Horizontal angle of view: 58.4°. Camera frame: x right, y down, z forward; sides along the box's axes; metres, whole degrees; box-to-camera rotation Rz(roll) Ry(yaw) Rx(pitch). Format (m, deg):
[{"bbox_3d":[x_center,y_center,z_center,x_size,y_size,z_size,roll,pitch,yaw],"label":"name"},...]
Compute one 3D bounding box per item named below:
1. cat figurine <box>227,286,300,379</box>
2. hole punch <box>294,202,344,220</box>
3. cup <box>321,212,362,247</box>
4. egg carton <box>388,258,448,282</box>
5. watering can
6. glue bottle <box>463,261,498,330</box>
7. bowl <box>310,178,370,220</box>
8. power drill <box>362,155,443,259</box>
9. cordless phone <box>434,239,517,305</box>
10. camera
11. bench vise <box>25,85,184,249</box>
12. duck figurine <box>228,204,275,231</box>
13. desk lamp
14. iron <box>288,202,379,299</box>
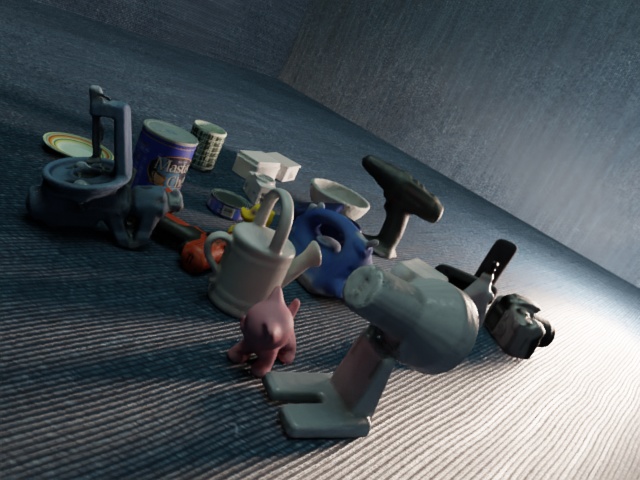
[{"bbox_3d":[-0.061,0.112,0.739,0.067,0.117,0.128,31,19,16],"label":"cat figurine"},{"bbox_3d":[-0.008,-0.057,1.295,0.101,0.091,0.109,28,19,8],"label":"hole punch"},{"bbox_3d":[0.029,0.003,1.178,0.092,0.095,0.117,22,19,-11],"label":"cup"},{"bbox_3d":[0.205,0.092,1.208,0.107,0.069,0.151,34,21,24],"label":"egg carton"},{"bbox_3d":[-0.081,0.014,0.853,0.173,0.194,0.100,3,29,-48],"label":"watering can"},{"bbox_3d":[0.298,0.115,1.107,0.078,0.173,0.037,21,19,-14],"label":"glue bottle"},{"bbox_3d":[0.040,-0.091,1.474,0.167,0.074,0.167,23,19,-8],"label":"bowl"},{"bbox_3d":[0.167,-0.070,1.374,0.230,0.208,0.075,23,19,-8],"label":"power drill"},{"bbox_3d":[0.343,0.063,1.283,0.147,0.185,0.094,24,19,-5],"label":"cordless phone"},{"bbox_3d":[0.443,0.183,1.224,0.137,0.101,0.143,21,19,-14],"label":"camera"},{"bbox_3d":[-0.304,-0.108,0.852,0.208,0.219,0.121,7,26,-44],"label":"bench vise"},{"bbox_3d":[-0.114,-0.024,1.081,0.104,0.086,0.077,23,19,-8],"label":"duck figurine"},{"bbox_3d":[0.069,0.133,0.701,0.204,0.213,0.117,12,23,-36],"label":"desk lamp"},{"bbox_3d":[0.010,0.004,1.079,0.119,0.141,0.257,7,26,-43],"label":"iron"}]
